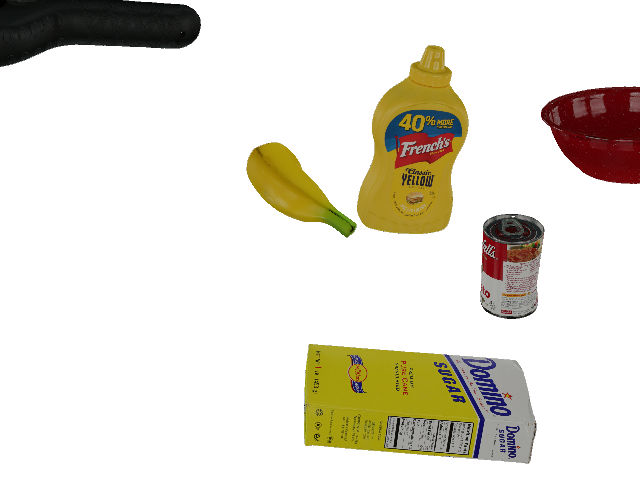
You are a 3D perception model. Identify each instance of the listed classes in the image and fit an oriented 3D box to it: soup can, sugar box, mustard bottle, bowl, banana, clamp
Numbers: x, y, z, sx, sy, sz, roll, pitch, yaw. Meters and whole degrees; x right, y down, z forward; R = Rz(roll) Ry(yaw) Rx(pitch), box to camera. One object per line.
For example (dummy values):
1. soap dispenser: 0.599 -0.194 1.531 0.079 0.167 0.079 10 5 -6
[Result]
1. soup can: 0.218 0.030 1.219 0.068 0.102 0.068 -2 29 1
2. sugar box: 0.075 0.127 0.845 0.176 0.048 0.093 2 26 0
3. mustard bottle: 0.098 -0.102 1.073 0.096 0.192 0.058 3 27 -12
4. bowl: 0.283 -0.093 0.976 0.162 0.055 0.162 -4 24 2
5. banana: -0.028 -0.046 0.829 0.069 0.037 0.198 42 5 -21
6. clamp: -0.168 -0.134 0.610 0.171 0.039 0.120 -10 31 -29
